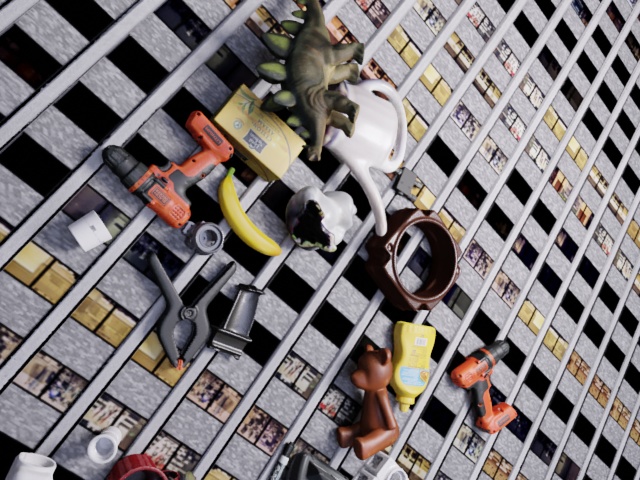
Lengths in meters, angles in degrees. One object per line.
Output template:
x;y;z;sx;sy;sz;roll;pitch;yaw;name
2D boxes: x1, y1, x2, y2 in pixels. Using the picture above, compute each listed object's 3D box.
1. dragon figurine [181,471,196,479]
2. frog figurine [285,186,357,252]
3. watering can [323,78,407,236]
-0.142;0.598;0.904;0.243;0.122;0.410;4;91;-31;dragon figurine
0.003;-0.053;1.054;0.137;0.121;0.162;51;30;-9;frog figurine
0.087;-0.198;1.081;0.223;0.103;0.353;19;70;-26;watering can
